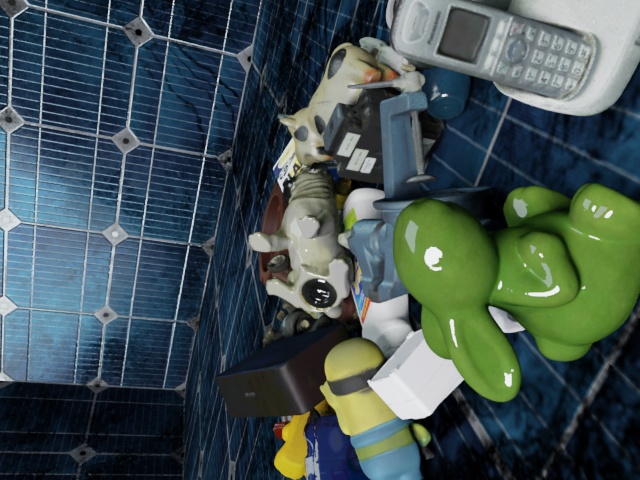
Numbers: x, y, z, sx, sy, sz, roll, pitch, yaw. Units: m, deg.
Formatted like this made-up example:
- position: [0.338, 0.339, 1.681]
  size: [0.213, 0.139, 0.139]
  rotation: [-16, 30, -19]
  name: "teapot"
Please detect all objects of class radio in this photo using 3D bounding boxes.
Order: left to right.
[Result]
- position: [-0.048, 0.191, 0.777]
  size: [0.230, 0.131, 0.073]
  rotation: [-25, 90, 53]
  name: "radio"

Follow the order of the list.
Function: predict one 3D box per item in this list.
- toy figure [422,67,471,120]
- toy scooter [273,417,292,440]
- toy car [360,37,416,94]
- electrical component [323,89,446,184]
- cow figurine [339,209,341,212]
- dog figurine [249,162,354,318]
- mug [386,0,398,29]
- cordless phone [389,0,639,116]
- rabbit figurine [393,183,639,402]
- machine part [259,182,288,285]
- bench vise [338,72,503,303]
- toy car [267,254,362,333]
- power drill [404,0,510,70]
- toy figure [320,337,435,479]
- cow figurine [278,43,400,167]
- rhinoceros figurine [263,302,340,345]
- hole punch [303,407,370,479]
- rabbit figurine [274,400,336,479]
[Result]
- position: [0.146, -0.216, 0.632]
  size: [0.057, 0.064, 0.154]
  rotation: [55, -143, -60]
  name: "toy figure"
- position: [-0.043, 0.290, 0.913]
  size: [0.135, 0.075, 0.184]
  rotation: [62, -160, -62]
  name: "toy scooter"
- position: [0.095, -0.259, 0.814]
  size: [0.202, 0.056, 0.073]
  rotation: [-113, 36, -60]
  name: "toy car"
- position: [0.075, -0.131, 0.688]
  size: [0.114, 0.134, 0.058]
  rotation: [119, 153, -44]
  name: "electrical component"
- position: [0.022, 0.024, 0.886]
  size: [0.068, 0.098, 0.167]
  rotation: [-113, 16, -50]
  name: "cow figurine"
- position: [0.001, -0.005, 0.757]
  size: [0.190, 0.121, 0.172]
  rotation: [-62, -39, -58]
  name: "dog figurine"
- position: [0.125, -0.316, 0.708]
  size: [0.107, 0.081, 0.109]
  rotation: [-103, 20, -69]
  name: "mug"
- position: [0.149, -0.180, 0.394]
  size: [0.089, 0.184, 0.146]
  rotation: [-108, 31, -64]
  name: "cordless phone"
- position: [0.125, 0.025, 0.396]
  size: [0.121, 0.170, 0.159]
  rotation: [-136, 57, -70]
  name: "rabbit figurine"
- position: [-0.071, -0.010, 1.178]
  size: [0.200, 0.087, 0.201]
  rotation: [116, 154, -45]
  name: "machine part"
- position: [0.095, -0.053, 0.580]
  size: [0.224, 0.129, 0.240]
  rotation: [-171, 72, -65]
  name: "bench vise"
- position: [-0.013, 0.083, 0.838]
  size: [0.202, 0.053, 0.089]
  rotation: [17, 141, 41]
  name: "toy car"
- position: [0.172, -0.291, 0.537]
  size: [0.232, 0.086, 0.207]
  rotation: [-33, 52, 44]
  name: "power drill"
- position: [0.066, 0.195, 0.592]
  size: [0.180, 0.082, 0.089]
  rotation: [68, 155, 23]
  name: "toy figure"
- position: [0.015, -0.187, 0.774]
  size: [0.127, 0.085, 0.194]
  rotation: [50, 130, 26]
  name: "cow figurine"
- position: [-0.032, 0.163, 0.933]
  size: [0.073, 0.112, 0.190]
  rotation: [-57, 6, -24]
  name: "rhinoceros figurine"
- position: [0.047, 0.267, 0.642]
  size: [0.092, 0.116, 0.142]
  rotation: [-47, 38, 48]
  name: "hole punch"
- position: [-0.004, 0.289, 0.789]
  size: [0.173, 0.122, 0.162]
  rotation: [93, 175, -49]
  name: "rabbit figurine"
